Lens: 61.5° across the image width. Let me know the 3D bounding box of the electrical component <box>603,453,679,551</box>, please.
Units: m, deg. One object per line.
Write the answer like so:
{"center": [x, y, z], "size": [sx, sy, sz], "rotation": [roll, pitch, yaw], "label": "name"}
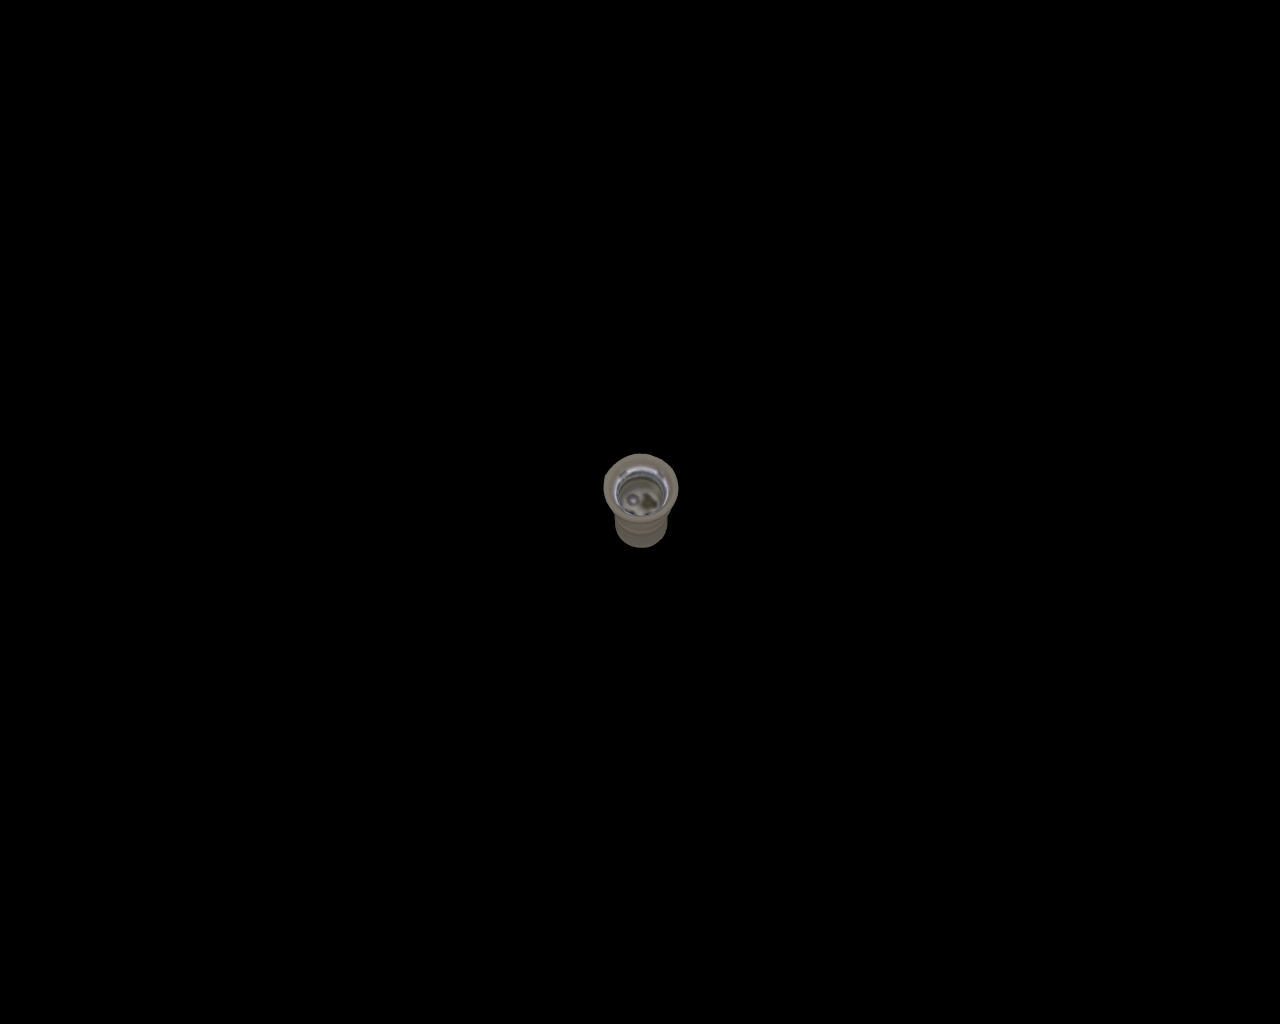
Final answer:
{"center": [0.001, -0.003, 0.650], "size": [0.044, 0.044, 0.065], "rotation": [0, -22, 0], "label": "electrical component"}
